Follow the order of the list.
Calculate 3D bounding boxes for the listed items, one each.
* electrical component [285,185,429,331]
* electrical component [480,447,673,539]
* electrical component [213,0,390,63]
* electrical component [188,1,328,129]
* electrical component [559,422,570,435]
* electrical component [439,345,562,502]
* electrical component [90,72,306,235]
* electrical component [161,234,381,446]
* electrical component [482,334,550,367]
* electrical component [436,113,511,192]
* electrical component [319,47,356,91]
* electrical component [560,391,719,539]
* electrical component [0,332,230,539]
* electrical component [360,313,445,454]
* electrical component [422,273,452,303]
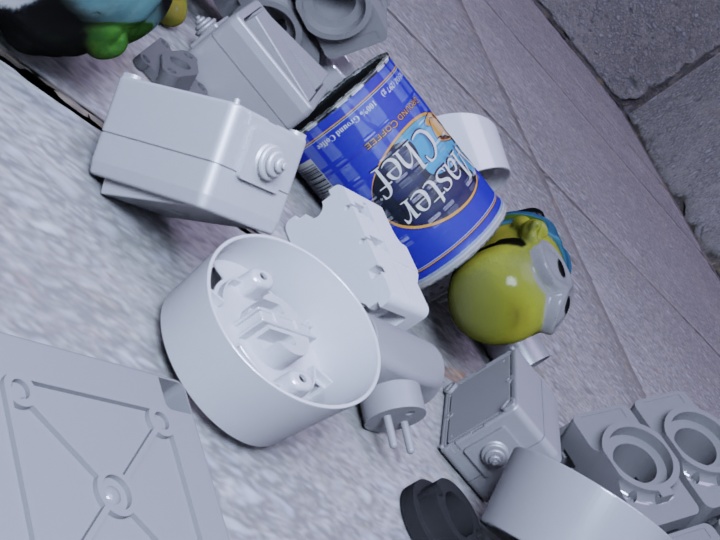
[{"bbox_3d":[0.000,0.000,0.686,0.056,0.050,0.089,23,37,-54],"label":"electrical component"},{"bbox_3d":[0.121,0.158,0.627,0.108,0.060,0.108,33,-12,8],"label":"electrical component"},{"bbox_3d":[-0.062,-0.230,0.755,0.060,0.105,0.186,-89,156,-46],"label":"electrical component"},{"bbox_3d":[-0.072,-0.137,0.723,0.096,0.061,0.061,50,21,-13],"label":"electrical component"},{"bbox_3d":[0.142,0.144,0.785,0.077,0.047,0.065,44,23,-29],"label":"electrical component"},{"bbox_3d":[0.096,0.108,0.716,0.061,0.062,0.096,50,21,-14],"label":"electrical component"},{"bbox_3d":[-0.076,-0.052,0.532,0.096,0.061,0.062,18,-1,33],"label":"electrical component"},{"bbox_3d":[-0.044,0.033,0.516,0.099,0.064,0.099,46,22,-25],"label":"electrical component"},{"bbox_3d":[0.117,0.046,0.885,0.081,0.043,0.043,60,21,13],"label":"electrical component"},{"bbox_3d":[0.080,-0.090,0.941,0.099,0.099,0.064,10,55,-63],"label":"electrical component"},{"bbox_3d":[-0.033,-0.151,0.851,0.055,0.047,0.055,46,22,-25],"label":"electrical component"},{"bbox_3d":[0.217,0.171,0.701,0.105,0.060,0.186,-8,49,-29],"label":"electrical component"},{"bbox_3d":[-0.095,0.082,0.337,0.109,0.056,0.108,26,35,-53],"label":"electrical component"},{"bbox_3d":[0.016,0.069,0.628,0.077,0.043,0.079,28,42,-52],"label":"electrical component"},{"bbox_3d":[0.060,-0.003,0.842,0.040,0.040,0.046,35,35,-43],"label":"electrical component"}]
